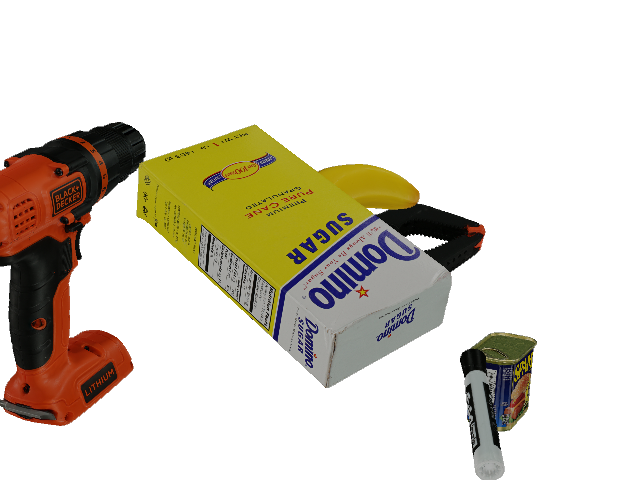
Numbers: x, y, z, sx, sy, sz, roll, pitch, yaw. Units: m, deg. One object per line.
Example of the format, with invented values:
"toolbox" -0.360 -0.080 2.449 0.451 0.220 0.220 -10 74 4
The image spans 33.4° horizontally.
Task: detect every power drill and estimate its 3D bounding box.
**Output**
"power drill" -0.177 0.020 0.755 0.057 0.188 0.184 8 24 24

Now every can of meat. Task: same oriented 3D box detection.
"can of meat" 0.202 0.158 1.196 0.058 0.084 0.101 9 13 26

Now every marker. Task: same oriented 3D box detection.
"marker" 0.110 0.115 0.730 0.020 0.020 0.121 0 32 2

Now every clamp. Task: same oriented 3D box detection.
"clamp" 0.062 0.012 1.063 0.210 0.164 0.036 1 -40 -5

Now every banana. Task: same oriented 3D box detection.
"banana" 0.021 -0.029 0.853 0.037 0.069 0.197 -35 1 32

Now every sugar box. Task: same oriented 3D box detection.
"sugar box" -0.019 0.001 0.613 0.093 0.048 0.176 -25 47 -36
